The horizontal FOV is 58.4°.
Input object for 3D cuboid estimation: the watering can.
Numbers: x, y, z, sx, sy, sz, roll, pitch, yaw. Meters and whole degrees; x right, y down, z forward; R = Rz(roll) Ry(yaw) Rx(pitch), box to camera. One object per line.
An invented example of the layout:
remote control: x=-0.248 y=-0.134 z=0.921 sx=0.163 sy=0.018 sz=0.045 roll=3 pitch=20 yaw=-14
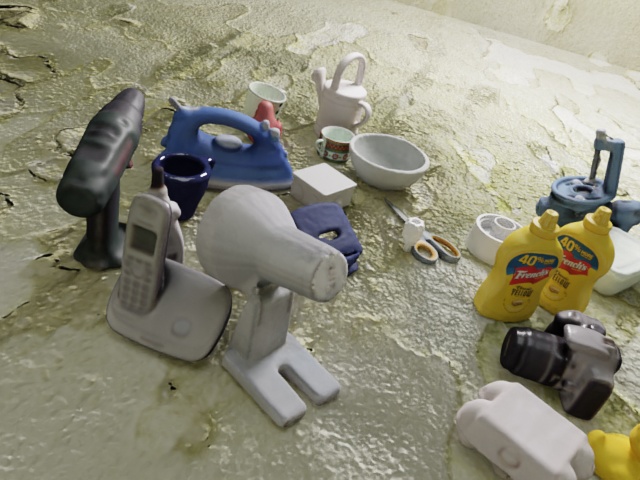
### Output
watering can: x=0.046 y=-0.323 z=1.270 sx=0.172 sy=0.194 sz=0.101 roll=23 pitch=35 yaw=13

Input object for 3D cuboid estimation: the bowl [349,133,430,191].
bowl: x=0.132 y=-0.148 z=1.160 sx=0.167 sy=0.075 sz=0.167 roll=10 pitch=35 yaw=-7

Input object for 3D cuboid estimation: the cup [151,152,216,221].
cup: x=-0.217 y=-0.085 z=0.925 sx=0.091 sy=0.095 sz=0.118 roll=30 pitch=37 yaw=21

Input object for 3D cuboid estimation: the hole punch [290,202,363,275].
hole punch: x=0.008 y=0.003 z=0.886 sx=0.109 sy=0.091 sz=0.100 roll=-16 pitch=45 yaw=-36

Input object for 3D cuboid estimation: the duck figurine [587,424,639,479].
duck figurine: x=0.376 y=0.250 z=0.679 sx=0.104 sy=0.086 sz=0.078 roll=24 pitch=36 yaw=13

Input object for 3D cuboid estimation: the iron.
iron: x=-0.158 y=-0.173 z=1.029 sx=0.258 sy=0.141 sz=0.118 roll=6 pitch=35 yaw=-12

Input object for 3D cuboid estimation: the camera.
camera: x=0.327 y=0.150 z=0.788 sx=0.136 sy=0.101 sz=0.143 roll=18 pitch=35 yaw=5

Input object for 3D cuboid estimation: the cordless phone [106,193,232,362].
cordless phone: x=-0.174 y=0.044 z=0.679 sx=0.147 sy=0.185 sz=0.094 roll=19 pitch=35 yaw=7

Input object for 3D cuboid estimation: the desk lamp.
desk lamp: x=-0.051 y=0.065 z=0.668 sx=0.118 sy=0.213 sz=0.202 roll=-21 pitch=48 yaw=-40

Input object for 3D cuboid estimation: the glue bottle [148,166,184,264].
glue bottle: x=-0.218 y=-0.022 z=0.766 sx=0.078 sy=0.173 sz=0.037 roll=-9 pitch=41 yaw=-30

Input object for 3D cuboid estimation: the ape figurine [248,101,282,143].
ape figurine: x=-0.115 y=-0.246 z=1.191 sx=0.078 sy=0.092 sz=0.076 roll=10 pitch=35 yaw=-6

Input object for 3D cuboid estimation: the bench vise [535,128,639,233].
bench vise: x=0.562 y=-0.108 z=1.134 sx=0.207 sy=0.220 sz=0.121 roll=9 pitch=35 yaw=-8

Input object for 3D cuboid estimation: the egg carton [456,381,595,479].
egg carton: x=0.235 y=0.235 z=0.663 sx=0.150 sy=0.069 sz=0.107 roll=37 pitch=40 yaw=29

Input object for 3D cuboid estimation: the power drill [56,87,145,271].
power drill: x=-0.289 y=-0.075 z=0.784 sx=0.075 sy=0.208 sz=0.229 roll=10 pitch=35 yaw=-6
